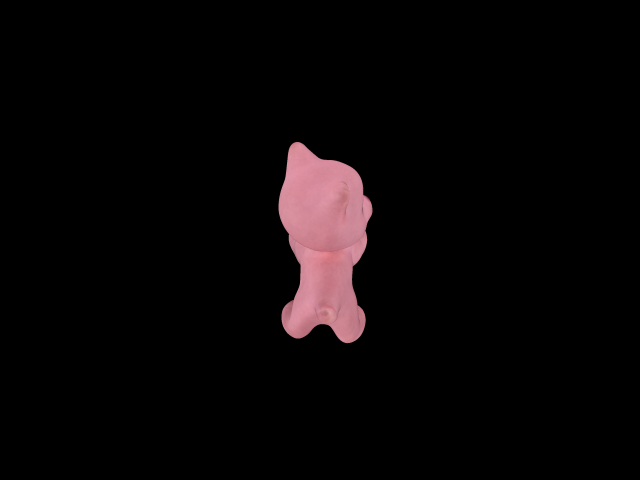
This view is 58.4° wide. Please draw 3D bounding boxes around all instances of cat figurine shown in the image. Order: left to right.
[{"bbox_3d":[0.004,0.001,0.400,0.067,0.118,0.128,0,73,0],"label":"cat figurine"}]
